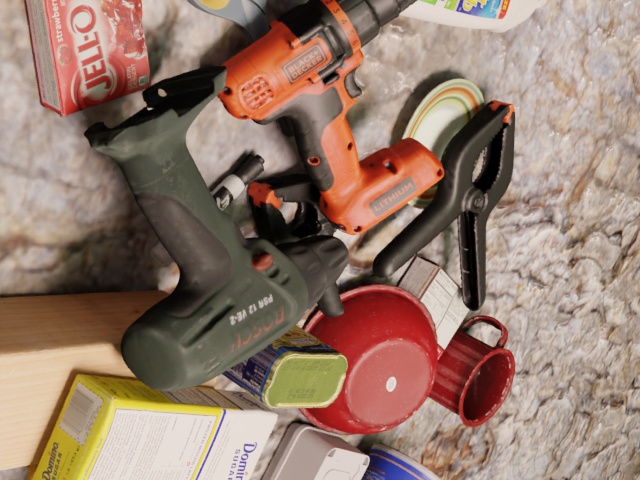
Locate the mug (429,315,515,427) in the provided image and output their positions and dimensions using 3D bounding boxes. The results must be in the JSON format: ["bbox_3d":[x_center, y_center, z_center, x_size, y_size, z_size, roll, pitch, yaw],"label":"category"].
[{"bbox_3d":[0.158,0.133,1.159,0.117,0.082,0.093,-58,140,-6],"label":"mug"}]

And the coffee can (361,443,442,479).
[{"bbox_3d":[0.063,0.299,1.114,0.140,0.103,0.102,-55,140,-18],"label":"coffee can"}]

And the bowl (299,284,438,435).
[{"bbox_3d":[0.055,0.126,1.023,0.161,0.055,0.162,-8,112,-22],"label":"bowl"}]

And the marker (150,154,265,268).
[{"bbox_3d":[-0.088,-0.026,0.853,0.121,0.020,0.020,-46,138,-18],"label":"marker"}]

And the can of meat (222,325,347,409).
[{"bbox_3d":[-0.037,0.105,0.931,0.101,0.084,0.057,8,105,-49],"label":"can of meat"}]

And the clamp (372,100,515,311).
[{"bbox_3d":[0.133,-0.037,1.034,0.164,0.036,0.210,11,99,-44],"label":"clamp"}]

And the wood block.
[{"bbox_3d":[-0.179,0.095,0.768,0.205,0.090,0.091,-1,112,-48],"label":"wood block"}]

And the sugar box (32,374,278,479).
[{"bbox_3d":[-0.114,0.151,0.764,0.176,0.048,0.093,18,99,-55],"label":"sugar box"}]

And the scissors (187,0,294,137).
[{"bbox_3d":[-0.062,-0.155,0.812,0.096,0.016,0.202,-27,129,-33],"label":"scissors"}]

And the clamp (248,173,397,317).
[{"bbox_3d":[-0.006,0.001,0.941,0.171,0.039,0.120,21,88,-45],"label":"clamp"}]

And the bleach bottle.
[{"bbox_3d":[0.128,-0.238,0.934,0.250,0.068,0.103,-5,116,-48],"label":"bleach bottle"}]

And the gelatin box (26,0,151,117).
[{"bbox_3d":[-0.153,-0.135,0.712,0.073,0.030,0.089,-26,128,-36],"label":"gelatin box"}]

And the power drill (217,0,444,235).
[{"bbox_3d":[0.029,-0.109,0.842,0.184,0.057,0.187,-33,125,-2],"label":"power drill"}]

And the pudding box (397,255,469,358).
[{"bbox_3d":[0.102,0.085,1.106,0.113,0.039,0.090,-58,138,-9],"label":"pudding box"}]
